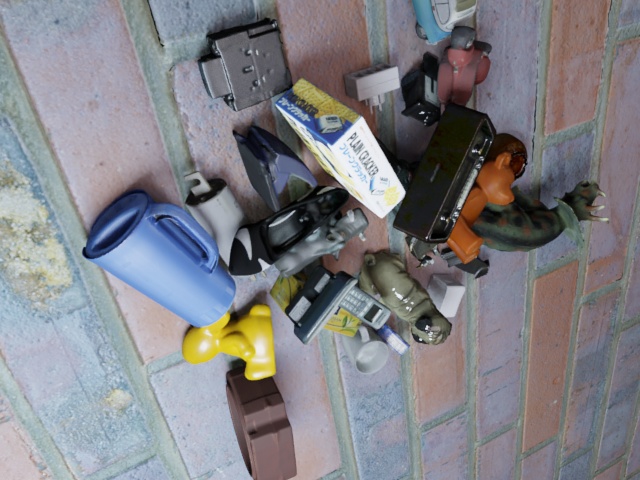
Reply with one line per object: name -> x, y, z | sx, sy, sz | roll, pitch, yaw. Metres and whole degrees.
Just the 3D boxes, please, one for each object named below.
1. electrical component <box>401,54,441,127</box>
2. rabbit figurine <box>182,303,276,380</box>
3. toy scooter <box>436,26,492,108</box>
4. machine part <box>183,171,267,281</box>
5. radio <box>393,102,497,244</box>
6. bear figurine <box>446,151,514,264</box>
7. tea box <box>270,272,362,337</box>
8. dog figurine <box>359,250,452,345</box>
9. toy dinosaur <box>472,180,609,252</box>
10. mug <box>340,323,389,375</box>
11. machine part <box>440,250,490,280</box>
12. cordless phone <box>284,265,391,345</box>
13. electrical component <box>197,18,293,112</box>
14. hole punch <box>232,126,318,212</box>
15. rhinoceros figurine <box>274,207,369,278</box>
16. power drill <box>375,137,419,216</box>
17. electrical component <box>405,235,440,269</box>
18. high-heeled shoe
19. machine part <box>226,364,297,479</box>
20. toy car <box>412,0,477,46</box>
electrical component -> 0.188, -0.276, 0.980 | 0.075, 0.048, 0.119 | 13, 68, -34
rabbit figurine -> -0.172, 0.183, 0.997 | 0.173, 0.122, 0.162 | -7, 116, -3
toy scooter -> 0.252, -0.291, 0.951 | 0.184, 0.075, 0.135 | -17, 118, -64
machine part -> -0.154, -0.018, 0.922 | 0.079, 0.079, 0.242 | -33, 124, -9
radio -> 0.219, -0.107, 0.930 | 0.131, 0.073, 0.229 | 9, 108, -62
bear figurine -> 0.317, -0.066, 1.040 | 0.196, 0.132, 0.120 | -36, 161, -3
tea box -> -0.002, 0.123, 1.060 | 0.169, 0.098, 0.068 | 24, 101, -32
dog figurine -> 0.173, 0.115, 1.088 | 0.172, 0.191, 0.121 | 33, 96, -34
toy dinosaur -> 0.426, -0.031, 1.145 | 0.405, 0.192, 0.131 | -14, 118, -22
mug -> 0.082, 0.215, 1.143 | 0.081, 0.107, 0.109 | -28, 119, -14
machine part -> 0.339, 0.047, 1.219 | 0.084, 0.039, 0.138 | -30, 139, 29
cordless phone -> 0.041, 0.141, 0.983 | 0.184, 0.089, 0.146 | 36, 91, -38
electrical component -> -0.117, -0.266, 0.828 | 0.134, 0.058, 0.114 | -25, 121, -15
hole punch -> -0.073, -0.127, 0.880 | 0.092, 0.142, 0.115 | -29, 138, -9
rhinoceros figurine -> -0.002, -0.003, 0.988 | 0.190, 0.112, 0.073 | -29, 122, -2
power drill -> 0.197, -0.148, 1.036 | 0.207, 0.086, 0.231 | -36, 127, -12
electrical component -> 0.220, 0.012, 1.149 | 0.078, 0.045, 0.102 | -29, 124, -10
high-heeled shoe -> -0.044, -0.016, 0.888 | 0.145, 0.249, 0.086 | -13, 115, 27
machine part -> -0.120, 0.359, 1.053 | 0.087, 0.201, 0.201 | -12, 120, -19
toy car -> 0.211, -0.409, 0.897 | 0.109, 0.103, 0.161 | -24, 121, -14
